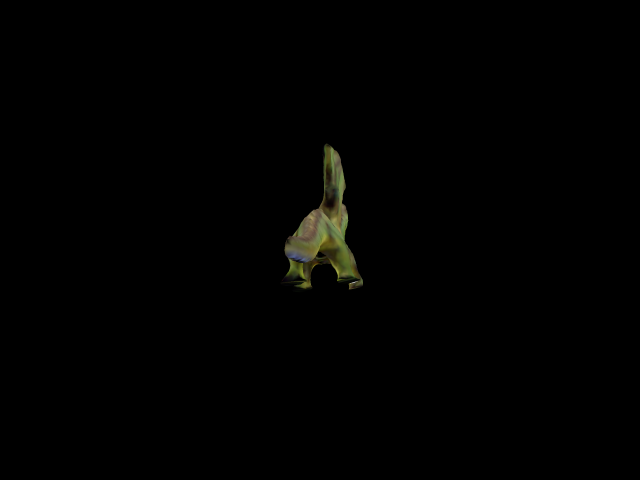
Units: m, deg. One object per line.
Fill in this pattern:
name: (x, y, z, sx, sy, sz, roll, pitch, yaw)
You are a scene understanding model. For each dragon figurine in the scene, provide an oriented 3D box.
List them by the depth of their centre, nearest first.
dragon figurine: (0.003, -0.043, 0.850, 0.122, 0.246, 0.405, -2, -16, 7)
